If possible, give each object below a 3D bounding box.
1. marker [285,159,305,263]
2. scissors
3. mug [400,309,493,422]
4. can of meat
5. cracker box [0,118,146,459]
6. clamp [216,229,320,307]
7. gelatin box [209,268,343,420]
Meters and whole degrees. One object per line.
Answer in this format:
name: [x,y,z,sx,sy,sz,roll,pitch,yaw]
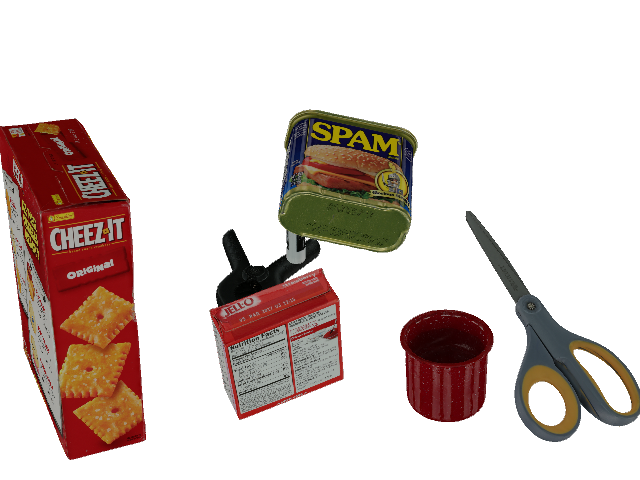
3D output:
marker: [-0.024,-0.030,1.020,0.020,0.121,0.020,0,38,-1]
scissors: [0.144,0.066,0.779,0.096,0.202,0.016,-33,-27,-23]
mug: [0.135,0.124,1.095,0.093,0.081,0.117,19,39,31]
can of meat: [0.020,-0.044,0.808,0.102,0.084,0.057,11,-40,-6]
cracker box: [-0.192,0.033,0.831,0.072,0.214,0.164,-11,31,-23]
clamp: [-0.064,0.045,1.242,0.120,0.039,0.171,-4,40,8]
gelatin box: [-0.025,0.064,0.649,0.073,0.030,0.089,-20,-38,-13]
